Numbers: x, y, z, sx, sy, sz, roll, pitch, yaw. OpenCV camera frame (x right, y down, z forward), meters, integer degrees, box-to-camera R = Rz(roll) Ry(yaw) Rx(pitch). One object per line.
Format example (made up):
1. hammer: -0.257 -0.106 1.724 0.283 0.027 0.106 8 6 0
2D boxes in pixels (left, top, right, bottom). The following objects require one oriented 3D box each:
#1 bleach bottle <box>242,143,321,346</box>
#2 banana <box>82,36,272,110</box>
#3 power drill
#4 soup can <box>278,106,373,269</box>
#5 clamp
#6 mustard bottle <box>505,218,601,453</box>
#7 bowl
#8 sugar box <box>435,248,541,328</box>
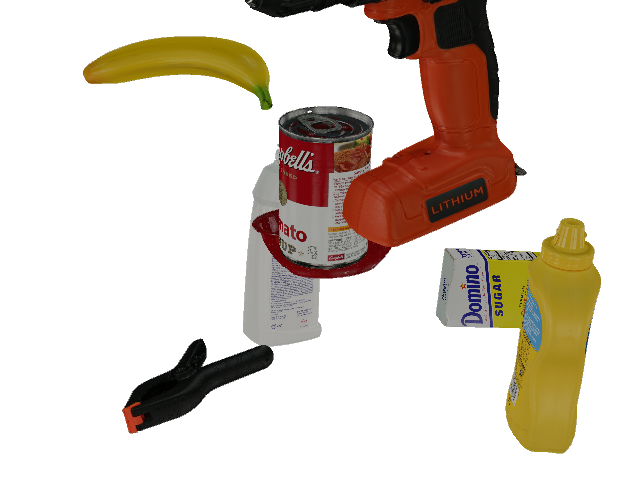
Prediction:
1. bleach bottle: -0.041 0.003 1.327 0.102 0.251 0.068 -8 23 -34
2. banana: -0.128 -0.167 1.017 0.198 0.037 0.069 9 45 18
3. power drill: 0.045 -0.093 0.573 0.184 0.188 0.057 -21 36 -24
4. soup can: 0.003 -0.039 0.776 0.068 0.102 0.068 1 26 -1
5. clamp: -0.131 0.149 1.120 0.120 0.039 0.171 -10 19 35
6. mustard bottle: 0.192 0.072 0.876 0.058 0.192 0.096 4 26 3
7. bowl: 0.011 0.001 1.107 0.162 0.055 0.162 -4 13 1
8. sugar box: 0.237 0.061 1.321 0.176 0.093 0.048 0 20 -12
